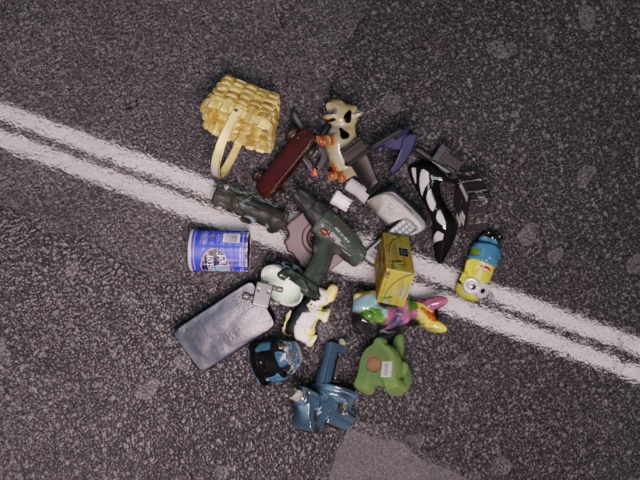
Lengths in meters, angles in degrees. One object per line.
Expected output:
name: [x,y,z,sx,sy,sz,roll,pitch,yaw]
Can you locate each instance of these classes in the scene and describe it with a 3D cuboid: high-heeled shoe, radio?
high-heeled shoe: [0.272,-0.070,1.358,0.145,0.086,0.248,18,110,33]
radio: [-0.229,0.210,1.322,0.230,0.073,0.131,-33,91,-1]

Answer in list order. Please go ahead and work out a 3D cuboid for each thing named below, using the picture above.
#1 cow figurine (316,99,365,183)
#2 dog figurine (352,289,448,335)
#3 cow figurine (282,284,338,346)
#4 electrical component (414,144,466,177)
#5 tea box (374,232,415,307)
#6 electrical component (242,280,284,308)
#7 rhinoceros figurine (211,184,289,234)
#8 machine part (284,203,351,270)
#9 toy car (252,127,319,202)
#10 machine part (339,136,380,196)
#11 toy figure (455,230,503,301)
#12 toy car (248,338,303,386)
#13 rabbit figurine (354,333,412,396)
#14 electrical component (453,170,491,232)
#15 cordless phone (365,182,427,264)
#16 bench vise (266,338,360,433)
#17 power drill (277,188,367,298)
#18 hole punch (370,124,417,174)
cow figurine: [0.060,-0.251,1.322,0.127,0.086,0.194,-26,108,-28]
dog figurine: [0.196,0.174,1.291,0.219,0.191,0.108,0,82,13]
cow figurine: [-0.023,0.173,1.335,0.098,0.068,0.167,27,87,5]
electrical component: [0.298,-0.209,1.350,0.119,0.075,0.047,34,88,2]
tea box: [0.172,0.066,1.262,0.068,0.170,0.098,10,122,-3]
electrical component: [-0.137,0.128,1.283,0.094,0.021,0.063,13,81,-9]
rhinoceros figurine: [-0.171,-0.073,1.311,0.190,0.112,0.073,23,90,-10]
machine part: [-0.003,-0.004,1.343,0.179,0.056,0.179,0,90,-2]
toy car: [-0.084,-0.187,1.326,0.089,0.053,0.202,44,105,14]
machine part: [0.102,-0.175,1.294,0.084,0.039,0.138,-40,115,-26]
toy figure: [0.400,0.067,1.345,0.082,0.089,0.180,19,79,13]
toy car: [-0.097,0.283,1.305,0.103,0.162,0.109,-14,79,-46]
rabbit figurine: [0.164,0.312,1.309,0.121,0.170,0.159,-16,57,24]
electrical component: [0.373,-0.086,1.320,0.058,0.134,0.115,-5,45,0]
cordless phone: [0.156,-0.037,1.334,0.146,0.089,0.184,41,104,-20]
bench vise: [0.013,0.344,1.290,0.223,0.129,0.240,30,61,-28]
power drill: [-0.016,0.017,1.257,0.232,0.086,0.207,37,61,-9]
hole punch: [0.193,-0.223,1.321,0.116,0.142,0.092,-33,89,11]
